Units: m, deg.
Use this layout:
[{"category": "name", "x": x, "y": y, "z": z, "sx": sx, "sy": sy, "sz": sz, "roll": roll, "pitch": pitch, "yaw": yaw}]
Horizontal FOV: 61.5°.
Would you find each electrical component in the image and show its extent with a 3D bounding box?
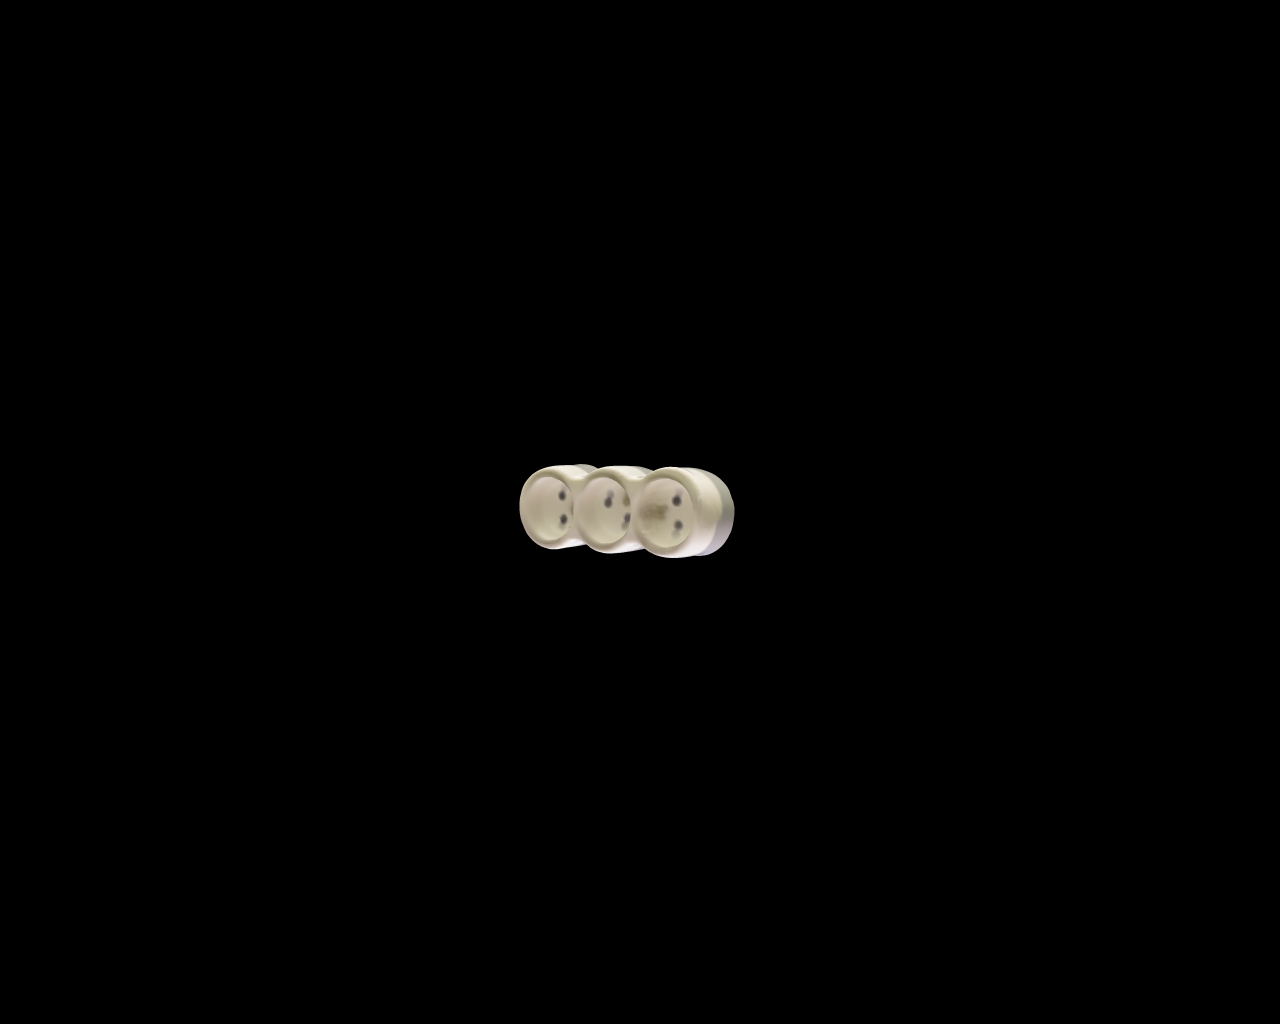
[{"category": "electrical component", "x": 0.001, "y": -0.003, "z": 0.650, "sx": 0.138, "sy": 0.052, "sz": 0.074, "roll": 3, "pitch": 5, "yaw": 37}]
